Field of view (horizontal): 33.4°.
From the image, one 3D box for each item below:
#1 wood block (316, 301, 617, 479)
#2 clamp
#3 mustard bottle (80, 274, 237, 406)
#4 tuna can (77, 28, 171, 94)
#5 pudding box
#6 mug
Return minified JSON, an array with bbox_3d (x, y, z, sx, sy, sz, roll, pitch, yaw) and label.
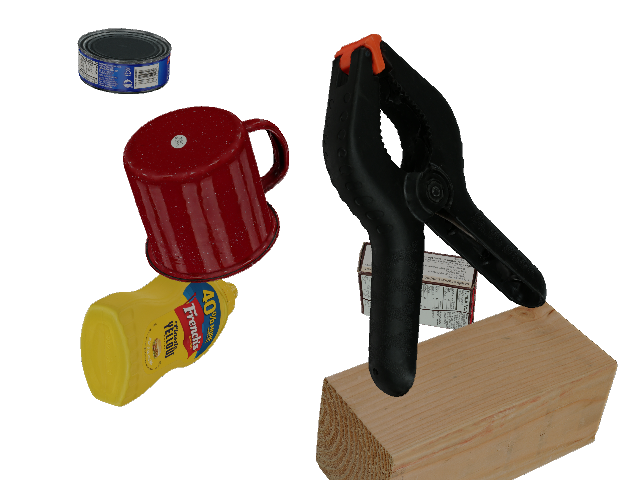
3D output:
[{"bbox_3d":[0.108,0.130,0.803,0.205,0.090,0.091,-17,40,-28],"label":"wood block"},{"bbox_3d":[0.041,-0.012,0.525,0.039,0.171,0.120,-18,16,49],"label":"clamp"},{"bbox_3d":[-0.139,0.076,0.998,0.058,0.096,0.191,11,21,29],"label":"mustard bottle"},{"bbox_3d":[-0.183,-0.168,0.996,0.086,0.034,0.086,5,30,-3],"label":"tuna can"},{"bbox_3d":[0.094,0.045,1.032,0.113,0.039,0.090,7,-31,9],"label":"pudding box"},{"bbox_3d":[-0.070,-0.039,0.698,0.117,0.081,0.093,-31,43,-21],"label":"mug"}]
